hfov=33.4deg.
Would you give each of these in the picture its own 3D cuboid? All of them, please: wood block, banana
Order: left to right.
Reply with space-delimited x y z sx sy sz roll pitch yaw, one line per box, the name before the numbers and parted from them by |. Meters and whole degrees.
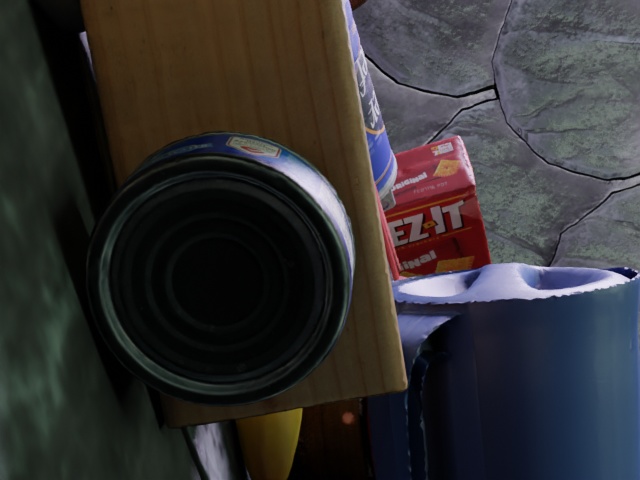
banana | -0.043 0.015 0.500 0.069 0.037 0.198 -29 103 -53
wood block | -0.028 -0.046 0.406 0.091 0.090 0.206 -76 156 -81

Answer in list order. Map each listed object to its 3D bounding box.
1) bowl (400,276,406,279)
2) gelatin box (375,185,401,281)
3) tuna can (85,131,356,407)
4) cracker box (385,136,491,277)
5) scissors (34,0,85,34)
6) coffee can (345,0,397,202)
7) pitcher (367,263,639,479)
bowl | 0.085 0.097 0.862 0.162 0.055 0.162 169 -90 -88
gelatin box | -0.004 0.001 0.621 0.030 0.089 0.073 -96 169 -54
tuna can | -0.031 0.010 0.345 0.033 0.086 0.086 -79 153 -73
cracker box | 0.079 0.014 1.034 0.213 0.164 0.072 68 7 -51
scissors | -0.099 -0.098 0.328 0.201 0.016 0.096 -90 165 -66
coffee can | -0.019 -0.088 0.640 0.103 0.103 0.140 -97 170 -54
pitcher | 0.093 0.135 0.532 0.145 0.149 0.243 -157 -118 -82
